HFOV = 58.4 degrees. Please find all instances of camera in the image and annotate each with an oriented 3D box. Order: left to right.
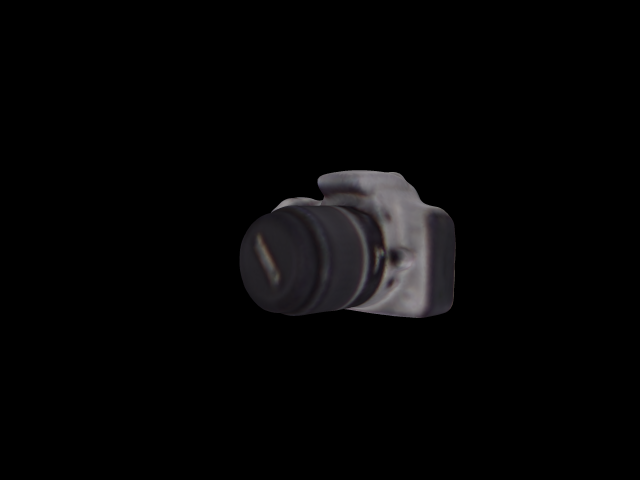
[{"bbox_3d":[0.004,0.001,0.400,0.142,0.101,0.137,2,3,43],"label":"camera"}]
